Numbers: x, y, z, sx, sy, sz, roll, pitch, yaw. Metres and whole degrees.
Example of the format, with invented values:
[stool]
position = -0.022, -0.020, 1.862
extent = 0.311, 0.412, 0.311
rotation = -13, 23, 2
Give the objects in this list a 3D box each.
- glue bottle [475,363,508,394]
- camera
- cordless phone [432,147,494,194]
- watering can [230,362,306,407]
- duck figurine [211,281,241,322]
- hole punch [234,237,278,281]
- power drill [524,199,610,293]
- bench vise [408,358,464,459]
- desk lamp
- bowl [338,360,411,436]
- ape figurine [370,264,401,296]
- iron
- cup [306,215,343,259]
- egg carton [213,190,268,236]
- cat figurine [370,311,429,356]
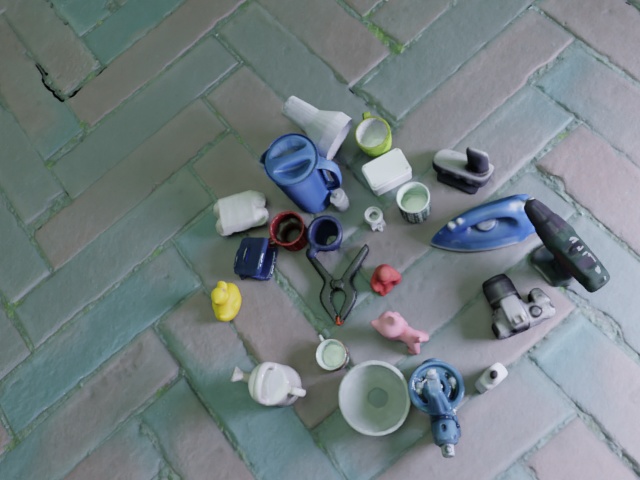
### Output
[glue bottle]
position = 0.370, 0.296, 1.233
extent = 0.078, 0.173, 0.037
rotation = -42, 68, -1
[camera]
position = 0.442, 0.139, 1.303
extent = 0.143, 0.101, 0.136
rotation = -26, 69, 5
[cordless phone]
position = 0.345, -0.196, 1.384
extent = 0.147, 0.185, 0.094
rotation = 21, 79, 19
[watering can]
position = -0.123, 0.335, 1.330
extent = 0.172, 0.194, 0.101
rotation = -11, 71, 11
[duck figurine]
position = -0.251, 0.155, 1.476
extent = 0.077, 0.086, 0.104
rotation = 0, 73, 14
[hole punch]
position = -0.175, 0.048, 1.487
extent = 0.101, 0.091, 0.109
rotation = 8, 75, 16
[power drill]
position = 0.525, 0.026, 1.259
extent = 0.075, 0.209, 0.229
rotation = -40, 68, 0
[bench vise]
position = 0.264, 0.347, 1.218
extent = 0.121, 0.220, 0.207
rotation = -29, 69, 4
[desk lamp]
position = -0.009, -0.280, 1.482
extent = 0.202, 0.214, 0.118
rotation = 32, 83, 21
[bowl]
position = 0.130, 0.366, 1.324
extent = 0.167, 0.075, 0.167
rotation = -4, 72, 13
[ape figurine]
position = 0.158, 0.090, 1.392
extent = 0.077, 0.092, 0.076
rotation = -6, 72, 12
[iron]
position = 0.382, -0.043, 1.352
extent = 0.258, 0.142, 0.118
rotation = -16, 70, 9
[cup]
position = 0.013, 0.005, 1.452
extent = 0.091, 0.095, 0.118
rotation = 30, 82, 20
[egg carton]
position = -0.213, -0.073, 1.545
extent = 0.150, 0.069, 0.107
rotation = -16, 70, 9
[cat figurine]
position = 0.185, 0.210, 1.335
extent = 0.127, 0.118, 0.067
rotation = 28, 82, 20
